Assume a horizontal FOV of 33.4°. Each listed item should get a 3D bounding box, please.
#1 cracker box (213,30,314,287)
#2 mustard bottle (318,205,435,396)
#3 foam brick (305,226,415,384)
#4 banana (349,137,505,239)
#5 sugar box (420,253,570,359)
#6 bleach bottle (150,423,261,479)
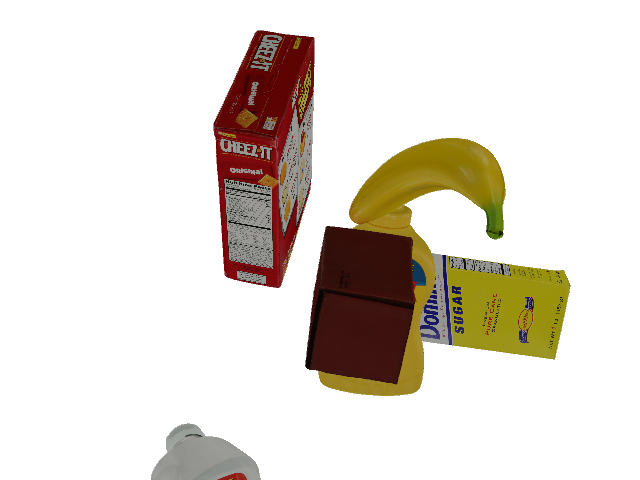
[{"bbox_3d":[-0.056,-0.083,1.111,0.072,0.164,0.214,9,-43,8],"label":"cracker box"},{"bbox_3d":[0.053,0.043,0.959,0.096,0.192,0.058,5,17,0],"label":"mustard bottle"},{"bbox_3d":[0.022,0.033,0.592,0.053,0.051,0.078,9,27,0],"label":"foam brick"},{"bbox_3d":[0.079,-0.042,0.786,0.037,0.069,0.198,31,-10,-24],"label":"banana"},{"bbox_3d":[0.172,0.070,1.154,0.176,0.093,0.048,6,22,1],"label":"sugar box"},{"bbox_3d":[-0.069,0.214,0.716,0.102,0.068,0.251,-14,33,-15],"label":"bleach bottle"}]
